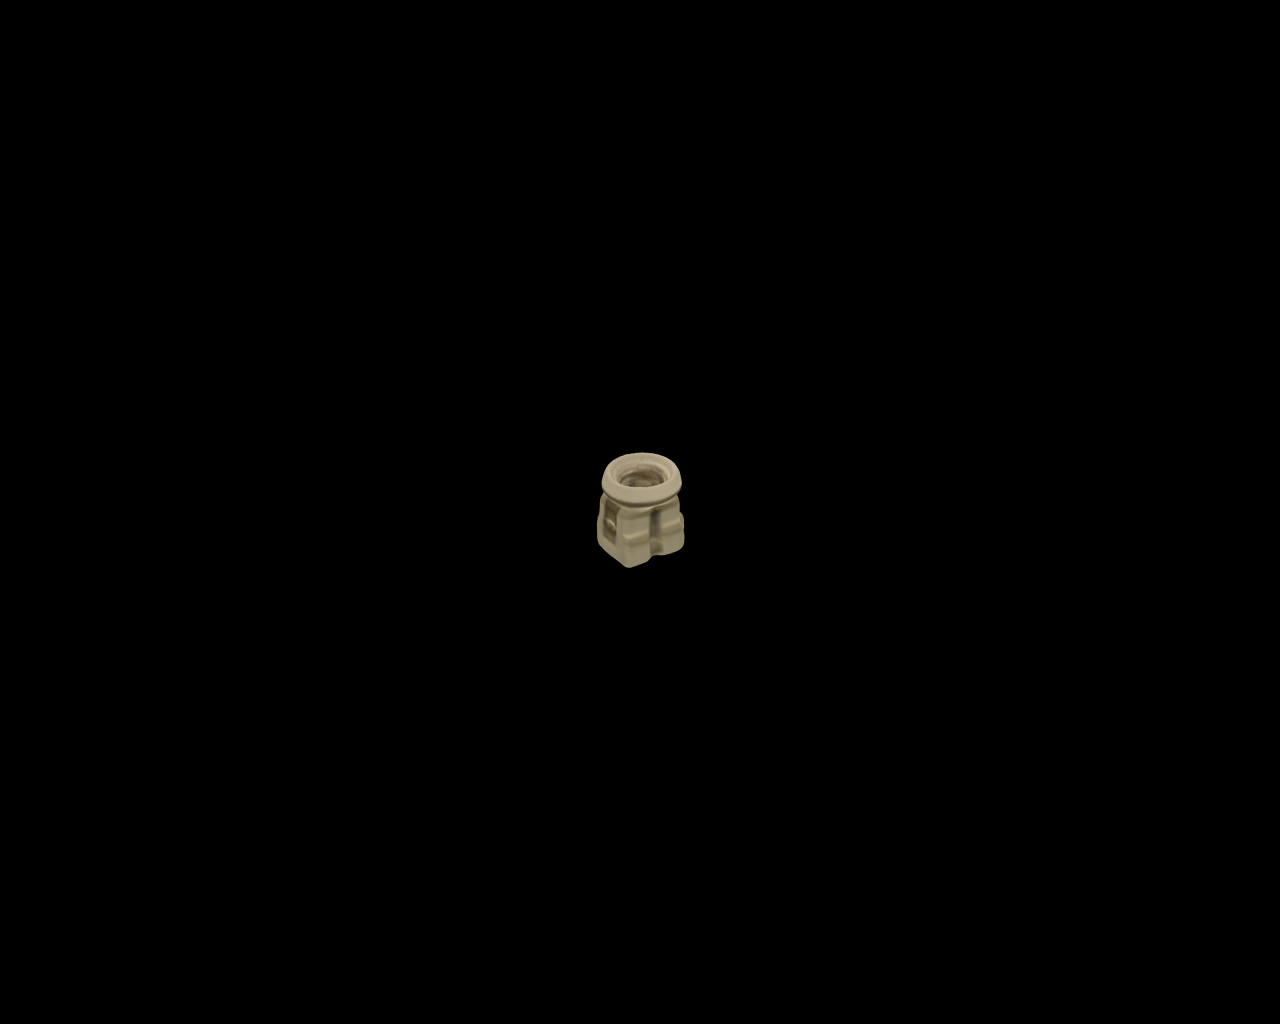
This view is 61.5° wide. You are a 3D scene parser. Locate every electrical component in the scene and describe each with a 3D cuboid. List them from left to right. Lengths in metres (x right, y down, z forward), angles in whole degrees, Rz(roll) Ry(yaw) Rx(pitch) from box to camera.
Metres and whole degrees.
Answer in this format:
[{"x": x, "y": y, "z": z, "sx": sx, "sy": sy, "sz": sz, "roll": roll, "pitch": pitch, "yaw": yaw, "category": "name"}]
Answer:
[{"x": 0.001, "y": -0.003, "z": 0.650, "sx": 0.066, "sy": 0.055, "sz": 0.048, "roll": -20, "pitch": 36, "yaw": -29, "category": "electrical component"}]
